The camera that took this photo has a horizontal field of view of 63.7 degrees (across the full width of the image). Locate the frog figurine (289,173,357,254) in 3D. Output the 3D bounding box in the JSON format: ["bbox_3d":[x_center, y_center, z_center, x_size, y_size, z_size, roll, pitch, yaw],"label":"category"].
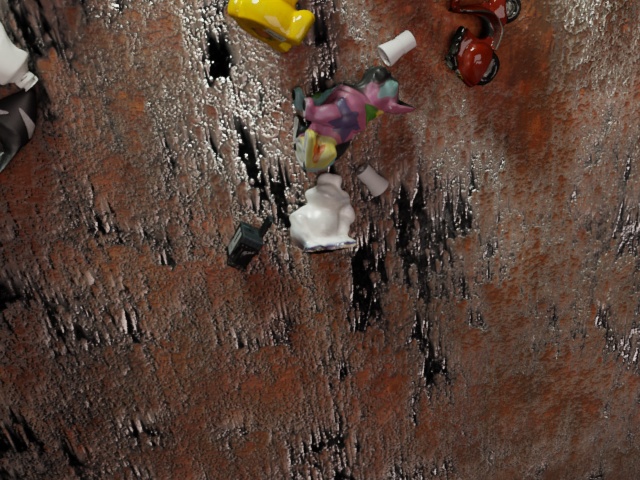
[{"bbox_3d":[0.003,-0.053,1.060,0.137,0.161,0.122,-8,-9,-1],"label":"frog figurine"}]
